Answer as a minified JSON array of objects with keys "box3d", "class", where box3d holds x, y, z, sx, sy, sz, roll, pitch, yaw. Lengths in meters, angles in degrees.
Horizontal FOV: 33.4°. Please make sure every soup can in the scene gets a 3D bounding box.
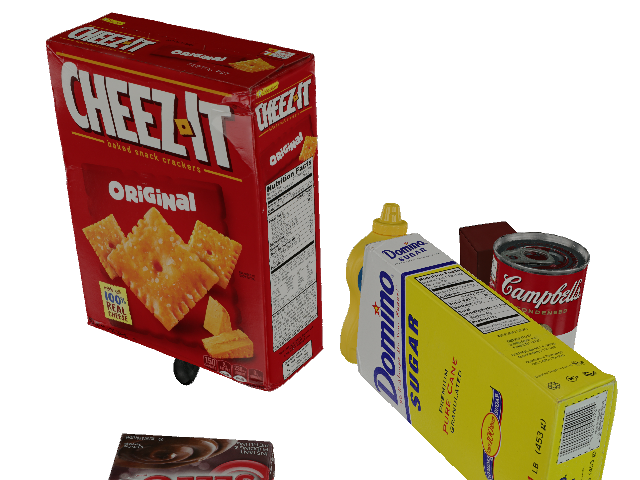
[{"box3d":[0.154,0.053,0.778,0.068,0.102,0.068,3,24,-1],"class":"soup can"}]

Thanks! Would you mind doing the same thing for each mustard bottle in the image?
[{"box3d":[0.077,0.050,1.266,0.096,0.192,0.058,0,14,-13],"class":"mustard bottle"}]

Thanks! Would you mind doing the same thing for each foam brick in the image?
[{"box3d":[0.172,0.028,1.076,0.053,0.078,0.051,-10,28,-10],"class":"foam brick"}]

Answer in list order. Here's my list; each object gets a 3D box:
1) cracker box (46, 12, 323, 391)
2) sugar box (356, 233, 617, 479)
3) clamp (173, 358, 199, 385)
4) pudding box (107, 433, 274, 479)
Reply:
[{"box3d":[-0.085,-0.024,0.688,0.164,0.214,0.072,17,35,29],"class":"cracker box"},{"box3d":[0.082,0.074,0.587,0.048,0.093,0.176,-13,30,-29],"class":"sugar box"},{"box3d":[-0.073,0.020,0.996,0.164,0.210,0.036,-4,-1,-41],"class":"clamp"},{"box3d":[-0.091,0.178,0.739,0.113,0.039,0.090,1,27,2],"class":"pudding box"}]
